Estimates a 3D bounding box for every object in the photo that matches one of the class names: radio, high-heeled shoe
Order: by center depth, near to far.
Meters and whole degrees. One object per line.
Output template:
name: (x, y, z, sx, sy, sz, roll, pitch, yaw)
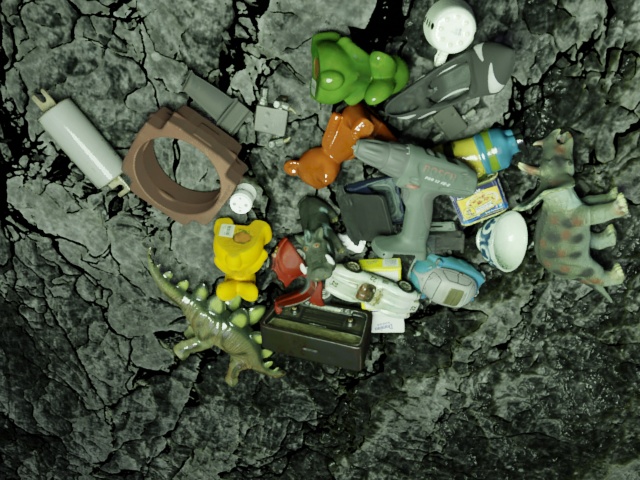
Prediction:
high-heeled shoe: (0.201, -0.253, 0.873, 0.145, 0.249, 0.086, -15, 89, -9)
radio: (-0.003, 0.196, 1.171, 0.230, 0.131, 0.073, 11, 123, 15)

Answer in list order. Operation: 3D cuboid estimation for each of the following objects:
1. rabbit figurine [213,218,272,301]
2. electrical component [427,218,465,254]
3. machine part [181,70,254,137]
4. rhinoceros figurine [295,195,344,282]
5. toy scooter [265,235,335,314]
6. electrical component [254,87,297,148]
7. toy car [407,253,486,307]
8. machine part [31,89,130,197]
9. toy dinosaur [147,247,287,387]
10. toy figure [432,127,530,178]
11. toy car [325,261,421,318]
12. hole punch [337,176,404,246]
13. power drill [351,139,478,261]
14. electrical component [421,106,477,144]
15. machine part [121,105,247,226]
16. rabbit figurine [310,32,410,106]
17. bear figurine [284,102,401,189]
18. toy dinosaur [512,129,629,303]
rabbit figurine: (-0.163, 0.059, 1.134, 0.122, 0.162, 0.173, 1, 139, -9)
electrical component: (0.229, -0.008, 1.088, 0.119, 0.075, 0.047, -4, 119, 3)
machine part: (-0.199, -0.258, 1.003, 0.138, 0.039, 0.084, 40, 121, -19)
rhinoceros figurine: (-0.002, -0.003, 1.051, 0.073, 0.190, 0.112, -16, 144, 13)
toy scooter: (-0.059, 0.086, 1.147, 0.135, 0.075, 0.183, -32, 111, -2)
electrical component: (-0.085, -0.225, 1.006, 0.078, 0.045, 0.102, 16, 121, -6)
toy car: (0.267, 0.094, 1.128, 0.162, 0.103, 0.109, 20, 121, -4)
machine part: (-0.458, -0.186, 1.045, 0.079, 0.079, 0.243, -29, 113, 20)
toy dinosaur: (-0.238, 0.194, 1.236, 0.198, 0.105, 0.471, -42, 118, 16)
toy figure: (0.287, -0.157, 0.994, 0.180, 0.082, 0.089, -22, 105, 22)
toy car: (0.110, 0.106, 1.121, 0.202, 0.056, 0.073, 21, 123, 0)
hole punch: (0.105, -0.063, 1.072, 0.116, 0.092, 0.142, 5, 128, 35)
power drill: (0.149, -0.070, 0.952, 0.232, 0.086, 0.207, 5, 112, -12)
electrical component: (0.238, -0.222, 0.992, 0.094, 0.021, 0.063, -34, 111, 22)
machine part: (-0.258, -0.140, 1.030, 0.201, 0.087, 0.201, 34, 127, -14)
rabbit figurine: (0.077, -0.288, 0.911, 0.170, 0.159, 0.121, -3, 110, -11)
bear figurine: (0.035, -0.155, 0.991, 0.120, 0.132, 0.196, 31, 114, -37)
toy dinosaur: (0.484, -0.006, 1.049, 0.192, 0.131, 0.404, -4, 125, 22)
